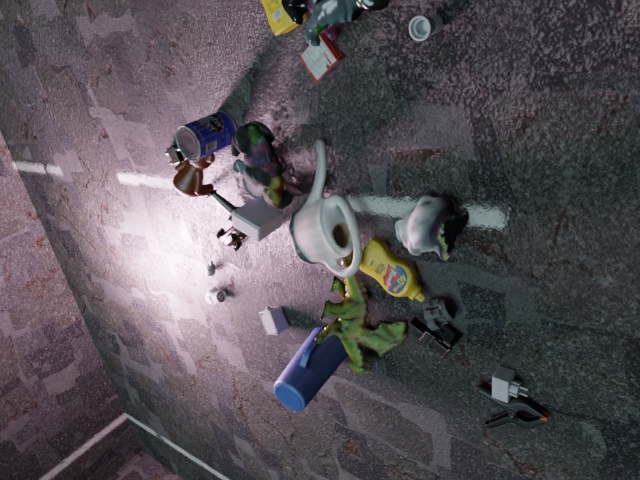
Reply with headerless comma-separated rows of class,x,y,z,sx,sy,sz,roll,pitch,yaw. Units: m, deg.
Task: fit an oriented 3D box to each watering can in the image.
watering can,0.004,-0.067,1.329,0.222,0.105,0.348,-20,86,50

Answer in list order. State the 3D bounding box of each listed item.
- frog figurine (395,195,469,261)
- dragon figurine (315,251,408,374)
frog figurine,0.223,-0.034,1.134,0.160,0.122,0.137,17,94,45
dragon figurine,0.125,0.207,1.406,0.243,0.124,0.402,21,118,9
